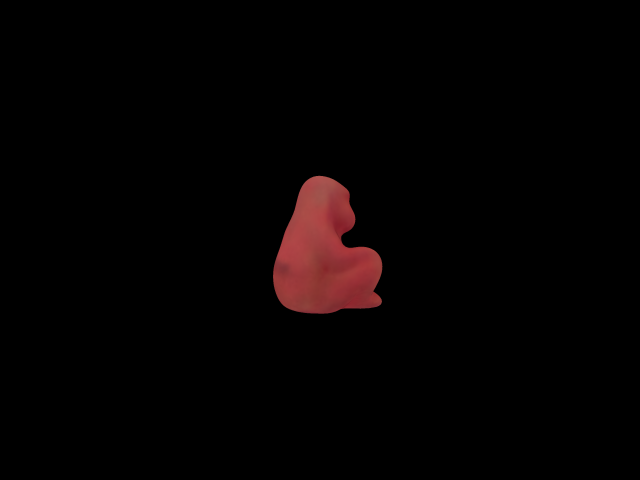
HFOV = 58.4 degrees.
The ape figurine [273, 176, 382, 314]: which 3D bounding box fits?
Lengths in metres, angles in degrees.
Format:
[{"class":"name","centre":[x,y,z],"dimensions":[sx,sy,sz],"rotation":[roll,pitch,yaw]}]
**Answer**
[{"class":"ape figurine","centre":[0.004,0.001,0.400],"dimensions":[0.076,0.092,0.077],"rotation":[-4,11,-20]}]
